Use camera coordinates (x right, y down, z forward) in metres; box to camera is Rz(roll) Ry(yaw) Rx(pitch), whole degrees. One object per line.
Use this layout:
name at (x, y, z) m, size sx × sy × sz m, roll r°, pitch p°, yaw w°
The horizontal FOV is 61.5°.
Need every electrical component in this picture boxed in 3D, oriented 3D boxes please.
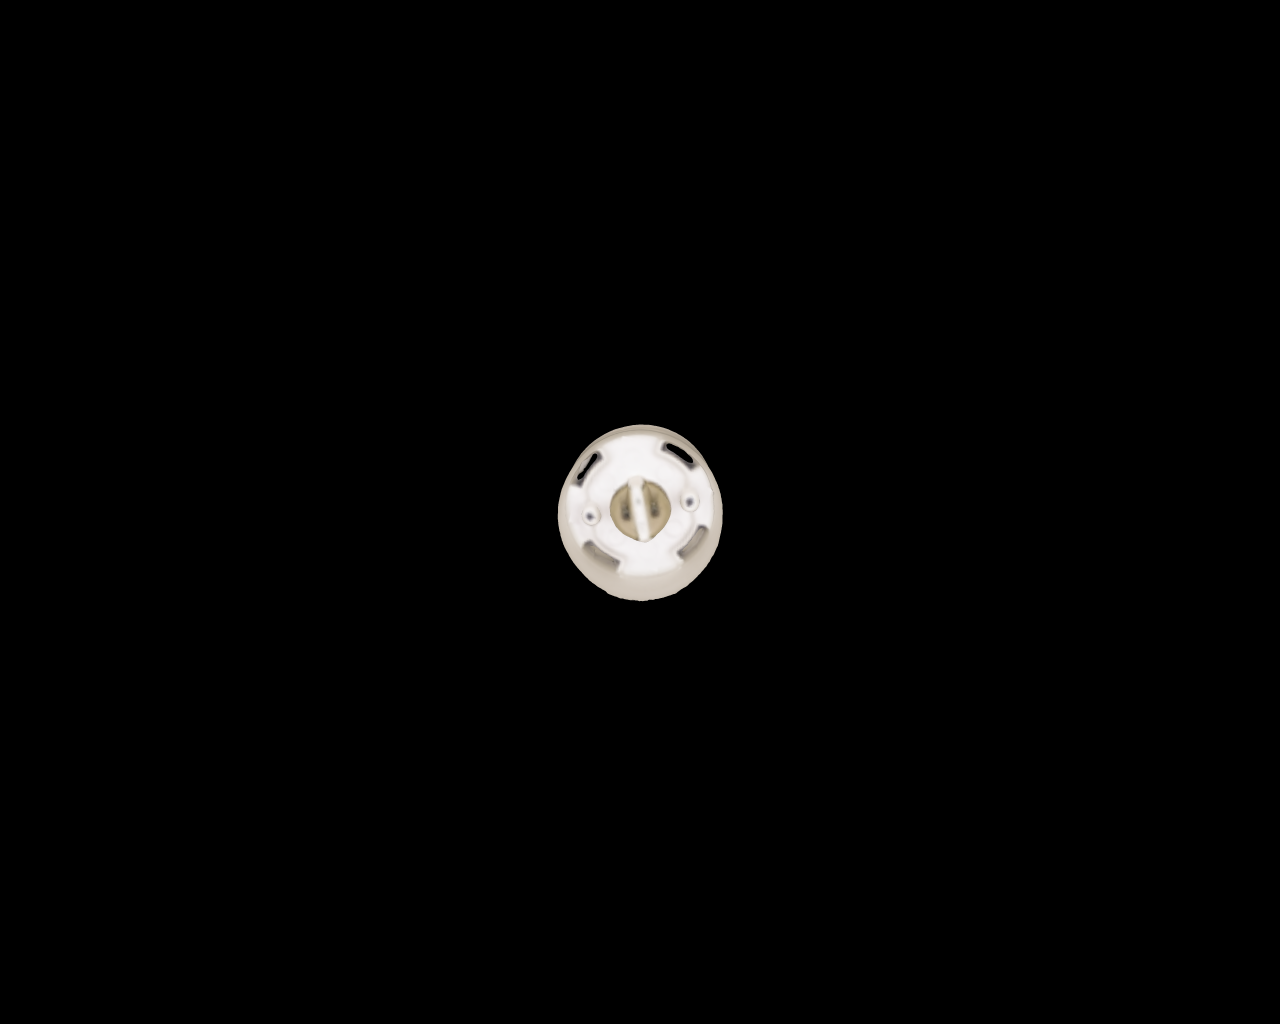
electrical component at (0.001, -0.003, 0.650) m, size 0.099 × 0.099 × 0.064 m, roll 0°, pitch 19°, yaw 0°
